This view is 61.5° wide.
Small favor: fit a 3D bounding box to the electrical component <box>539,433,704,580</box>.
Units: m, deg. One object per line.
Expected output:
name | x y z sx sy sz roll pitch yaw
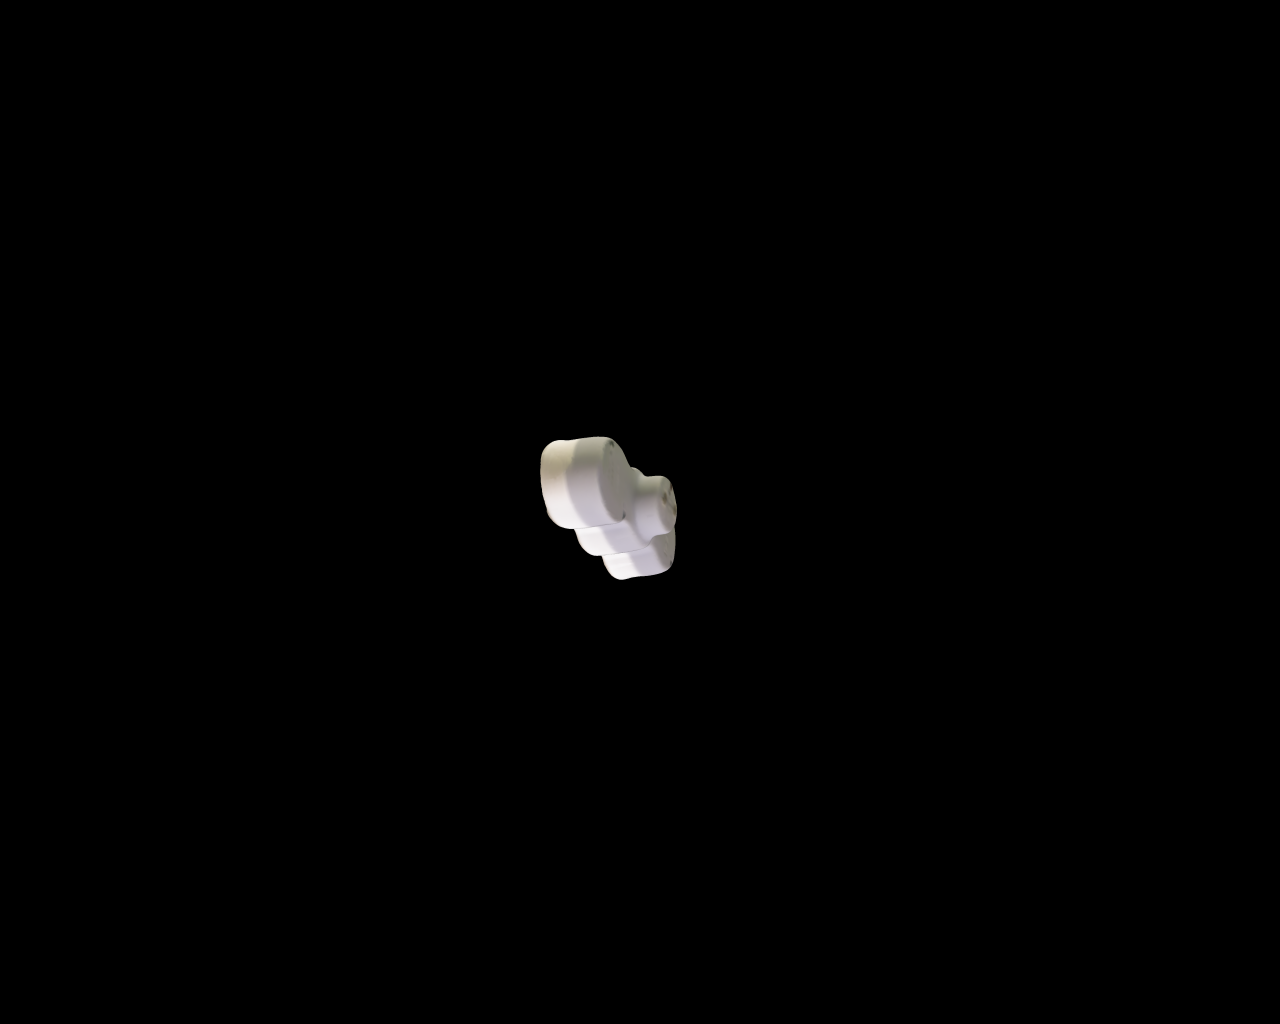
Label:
electrical component | 0.001 -0.003 0.650 0.074 0.052 0.138 -8 -26 18
